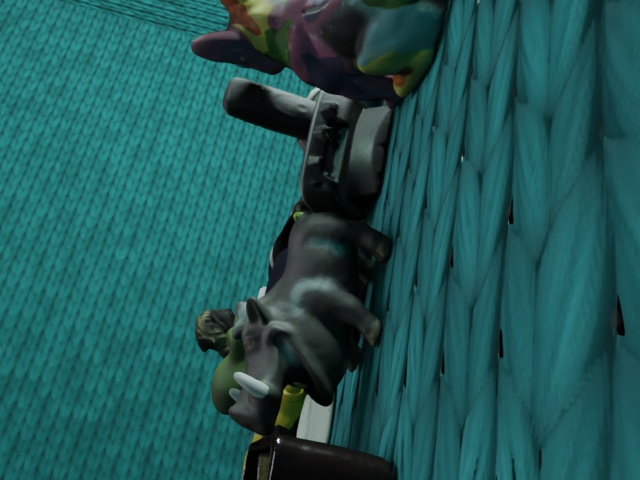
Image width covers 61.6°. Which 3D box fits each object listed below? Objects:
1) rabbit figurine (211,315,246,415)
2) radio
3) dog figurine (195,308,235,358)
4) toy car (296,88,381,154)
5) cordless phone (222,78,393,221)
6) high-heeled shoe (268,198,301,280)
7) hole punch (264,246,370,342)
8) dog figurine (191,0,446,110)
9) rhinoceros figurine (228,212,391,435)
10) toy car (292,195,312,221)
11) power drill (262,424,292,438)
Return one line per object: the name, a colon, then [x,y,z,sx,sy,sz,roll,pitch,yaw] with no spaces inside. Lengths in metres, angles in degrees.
rabbit figurine: [-0.085,0.164,0.755,0.170,0.121,0.159,-57,-10,-48]
radio: [-0.023,0.209,0.364,0.229,0.073,0.131,113,169,-66]
dog figurine: [-0.130,0.212,0.910,0.172,0.191,0.121,-84,8,-45]
toy car: [0.020,-0.152,0.714,0.109,0.103,0.161,-124,46,-82]
cordless phone: [-0.023,-0.104,0.584,0.088,0.184,0.146,127,156,-68]
high-heeled shoe: [-0.043,0.003,0.986,0.248,0.086,0.145,-60,-3,18]
hole punch: [-0.006,0.057,0.536,0.115,0.092,0.142,121,165,-63]
dog figurine: [-0.010,-0.201,0.506,0.191,0.219,0.108,173,107,-86]
rhinoceros figurine: [-0.010,0.060,0.428,0.073,0.112,0.190,118,172,-63]
toy car: [-0.011,0.032,0.730,0.089,0.053,0.202,28,-116,-82]
power drill: [-0.072,0.351,0.586,0.232,0.086,0.207,-87,19,-53]
